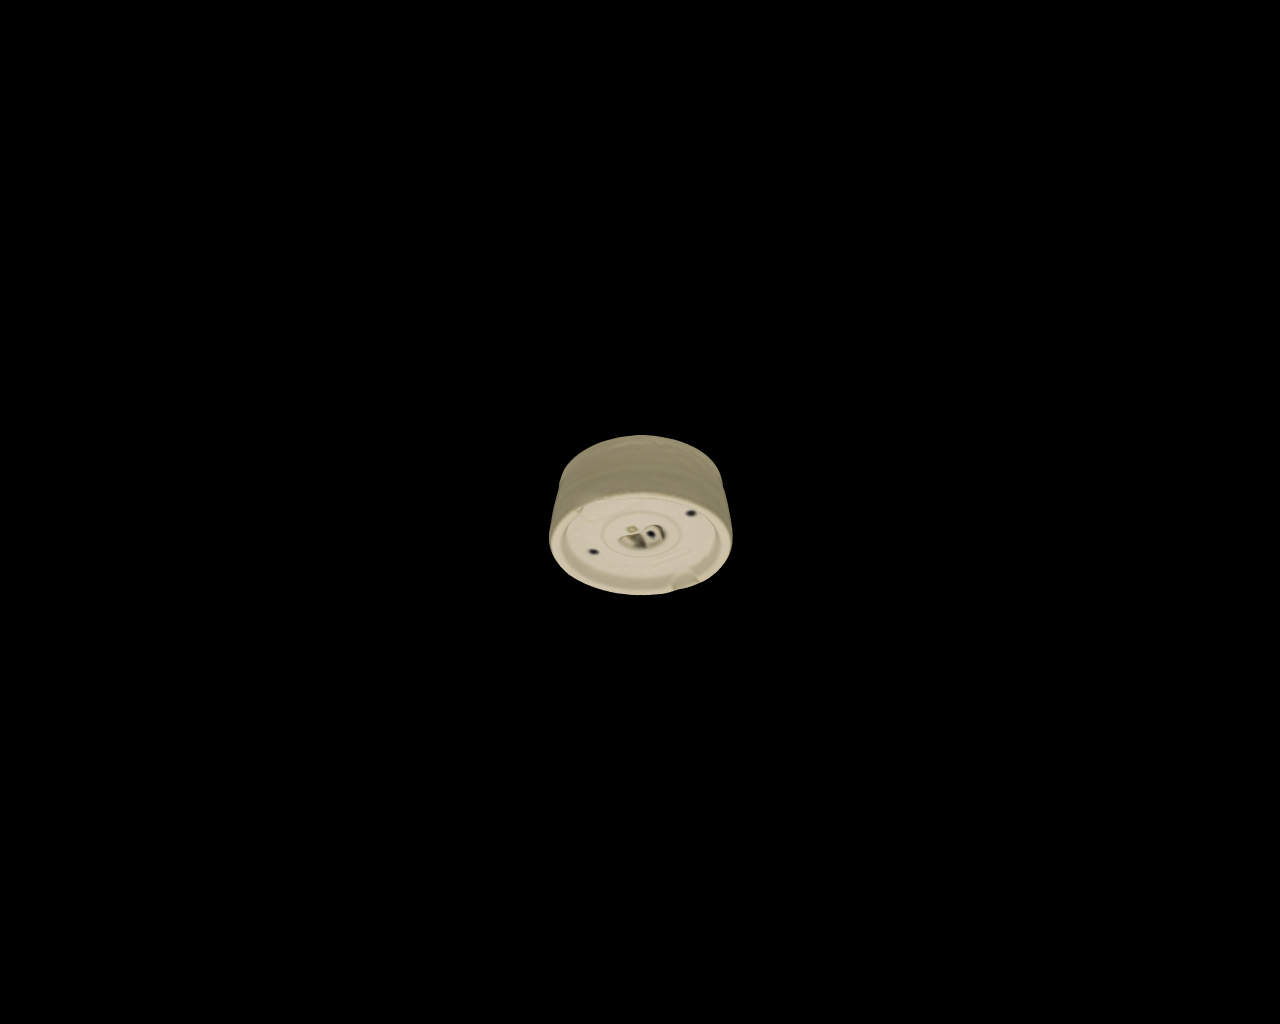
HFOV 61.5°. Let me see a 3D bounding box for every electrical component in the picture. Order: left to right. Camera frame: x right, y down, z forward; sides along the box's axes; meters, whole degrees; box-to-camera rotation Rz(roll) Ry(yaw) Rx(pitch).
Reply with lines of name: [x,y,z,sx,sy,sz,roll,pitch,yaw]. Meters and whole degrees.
electrical component: [0.001,-0.003,0.650,0.108,0.060,0.108,0,-37,0]
